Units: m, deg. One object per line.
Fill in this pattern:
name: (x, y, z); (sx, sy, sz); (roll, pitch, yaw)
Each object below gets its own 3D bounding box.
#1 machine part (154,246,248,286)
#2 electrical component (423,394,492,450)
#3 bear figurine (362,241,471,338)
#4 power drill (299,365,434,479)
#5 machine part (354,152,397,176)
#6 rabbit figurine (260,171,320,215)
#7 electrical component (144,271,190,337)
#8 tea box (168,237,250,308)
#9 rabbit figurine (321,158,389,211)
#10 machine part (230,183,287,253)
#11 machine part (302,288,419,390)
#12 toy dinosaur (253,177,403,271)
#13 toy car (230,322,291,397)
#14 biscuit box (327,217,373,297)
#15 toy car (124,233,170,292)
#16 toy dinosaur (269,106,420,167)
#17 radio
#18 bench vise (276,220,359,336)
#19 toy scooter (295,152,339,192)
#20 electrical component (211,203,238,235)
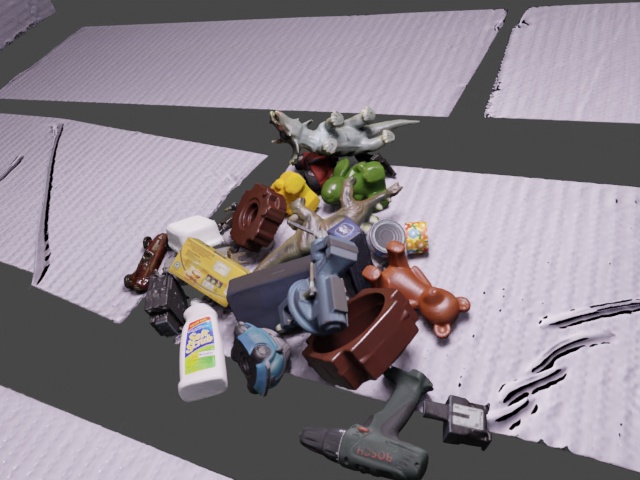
machine part: (-0.298, 0.069, 1.345); (0.243, 0.079, 0.079); (-12, 45, 7)
electrical component: (0.235, 0.313, 0.933); (0.119, 0.047, 0.075); (7, 48, 3)
bear figurine: (0.202, 0.106, 1.114); (0.120, 0.131, 0.196); (-44, 43, -17)
power drill: (0.100, 0.317, 0.973); (0.232, 0.085, 0.207); (14, 48, 29)
machine part: (0.151, -0.217, 1.487); (0.039, 0.084, 0.139); (-57, 37, 1)
rabbit figurine: (-0.114, -0.101, 1.430); (0.163, 0.121, 0.173); (33, 82, 42)
electrical component: (-0.354, 0.157, 1.251); (0.058, 0.114, 0.134); (-17, 47, 8)
tea box: (-0.256, 0.076, 1.264); (0.170, 0.068, 0.098); (33, 90, 10)
rabbit figurine: (0.081, -0.153, 1.405); (0.170, 0.121, 0.159); (-13, 38, 1)
machine part: (-0.160, -0.057, 1.345); (0.179, 0.056, 0.179); (-29, 49, 40)
machine part: (0.079, 0.187, 1.039); (0.201, 0.087, 0.201); (-45, 14, -23)
toy dinosaur: (-0.003, -0.004, 1.265); (0.471, 0.105, 0.199); (-28, 67, -3)
toy car: (-0.115, 0.237, 1.111); (0.103, 0.109, 0.162); (-7, 32, -32)
biscuit box: (0.074, 0.047, 1.154); (0.063, 0.202, 0.059); (-33, 46, -14)
toy car: (-0.452, 0.051, 1.432); (0.089, 0.053, 0.202); (-5, 47, 18)
toy dinosaur: (0.060, -0.273, 1.445); (0.405, 0.131, 0.192); (-5, -1, -29)
radio: (-0.076, 0.124, 1.173); (0.230, 0.131, 0.073); (-16, 22, 4)
bench vise: (-0.021, 0.101, 1.049); (0.129, 0.240, 0.224); (7, 52, -37)
toy scooter: (0.007, -0.210, 1.522); (0.135, 0.075, 0.184); (-22, 40, -7)
electrical component: (-0.253, -0.057, 1.463); (0.102, 0.045, 0.078); (-42, 16, -19)
